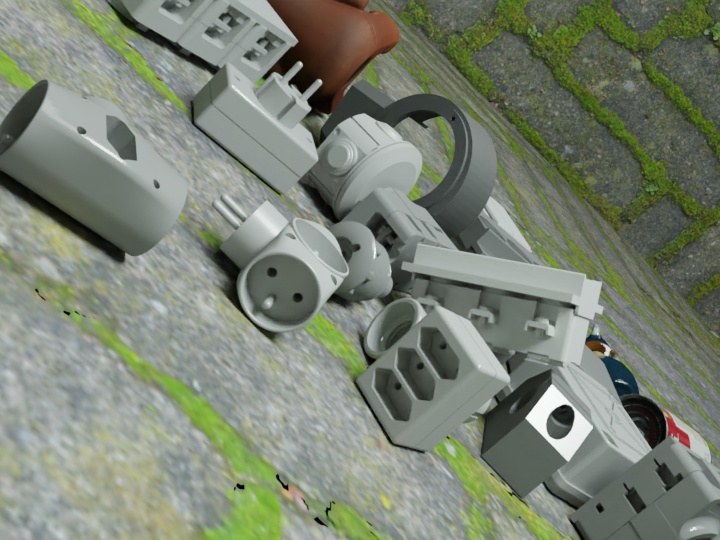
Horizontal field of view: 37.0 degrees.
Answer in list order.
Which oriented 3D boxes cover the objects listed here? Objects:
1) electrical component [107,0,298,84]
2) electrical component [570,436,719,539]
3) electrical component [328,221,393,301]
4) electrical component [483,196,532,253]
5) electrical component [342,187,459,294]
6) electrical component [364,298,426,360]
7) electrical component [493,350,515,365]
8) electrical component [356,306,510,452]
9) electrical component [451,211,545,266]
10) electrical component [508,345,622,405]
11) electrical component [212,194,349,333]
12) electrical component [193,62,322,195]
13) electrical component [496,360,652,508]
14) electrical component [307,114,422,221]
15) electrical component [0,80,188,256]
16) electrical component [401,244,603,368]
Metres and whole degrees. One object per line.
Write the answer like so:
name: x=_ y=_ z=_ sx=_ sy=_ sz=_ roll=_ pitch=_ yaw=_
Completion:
electrical component: x=-0.130 y=-0.209 z=0.833 sx=0.089 sy=0.062 sz=0.150 roll=54 pitch=17 yaw=27
electrical component: x=0.229 y=0.186 z=0.742 sx=0.150 sy=0.089 sz=0.061 roll=32 pitch=21 yaw=-42
electrical component: x=0.000 y=0.000 z=0.689 sx=0.062 sy=0.048 sz=0.048 roll=37 pitch=17 yaw=-55
electrical component: x=0.113 y=-0.039 z=1.054 sx=0.061 sy=0.062 sz=0.096 roll=36 pitch=18 yaw=-34
electrical component: x=0.026 y=-0.023 z=0.803 sx=0.055 sy=0.050 sz=0.089 roll=54 pitch=17 yaw=24
electrical component: x=0.039 y=0.053 z=0.664 sx=0.065 sy=0.044 sz=0.044 roll=43 pitch=15 yaw=-30
electrical component: x=0.101 y=0.047 z=0.803 sx=0.048 sy=0.062 sz=0.048 roll=42 pitch=16 yaw=-15
electrical component: x=0.050 y=0.066 z=0.612 sx=0.077 sy=0.066 sz=0.047 roll=26 pitch=26 yaw=-53
electrical component: x=0.124 y=0.004 z=0.974 sx=0.121 sy=0.063 sz=0.078 roll=37 pitch=18 yaw=-33
electrical component: x=0.170 y=0.085 z=0.918 sx=0.100 sy=0.048 sz=0.099 roll=43 pitch=15 yaw=-12
electrical component: x=-0.049 y=-0.011 z=0.581 sx=0.079 sy=0.044 sz=0.077 roll=45 pitch=15 yaw=-6
electrical component: x=-0.060 y=-0.111 z=0.745 sx=0.083 sy=0.076 sz=0.047 roll=39 pitch=17 yaw=-26
electrical component: x=0.167 y=0.124 z=0.795 sx=0.109 sy=0.056 sz=0.108 roll=34 pitch=19 yaw=-38
electrical component: x=0.004 y=-0.075 z=0.823 sx=0.051 sy=0.080 sz=0.080 roll=48 pitch=14 yaw=25
electrical component: x=-0.123 y=-0.054 z=0.491 sx=0.077 sy=0.043 sz=0.079 roll=37 pitch=19 yaw=-32
electrical component: x=0.096 y=0.025 z=0.742 sx=0.121 sy=0.063 sz=0.079 roll=11 pitch=-2 yaw=28
